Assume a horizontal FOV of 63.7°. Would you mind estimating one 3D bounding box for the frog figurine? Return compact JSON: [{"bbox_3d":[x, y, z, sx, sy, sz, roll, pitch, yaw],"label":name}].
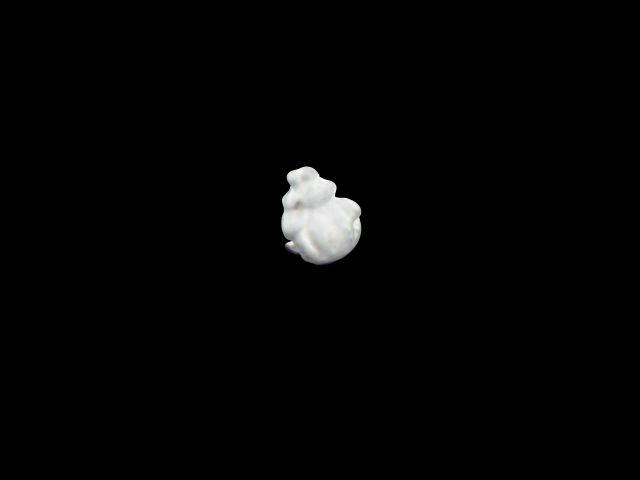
[{"bbox_3d":[0.003,-0.043,0.850,0.137,0.155,0.125,-8,41,-10],"label":"frog figurine"}]
